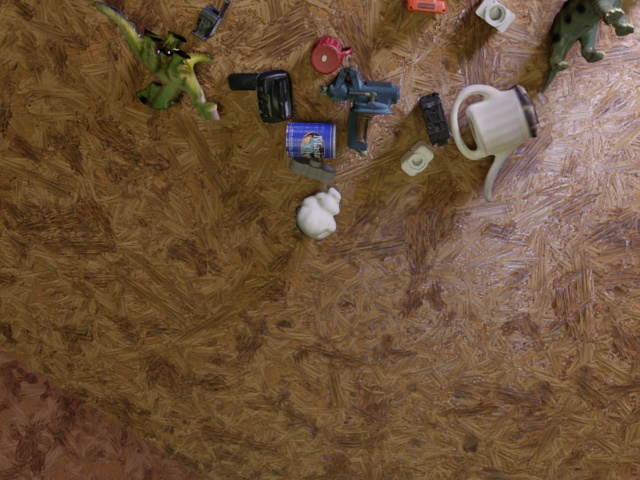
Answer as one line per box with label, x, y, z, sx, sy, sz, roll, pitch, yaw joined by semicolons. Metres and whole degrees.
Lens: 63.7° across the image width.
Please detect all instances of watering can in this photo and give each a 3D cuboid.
watering can;0.497;-0.282;1.433;0.223;0.106;0.342;-21;115;16

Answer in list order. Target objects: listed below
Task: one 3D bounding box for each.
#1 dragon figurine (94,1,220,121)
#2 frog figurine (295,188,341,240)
dragon figurine;-0.452;-0.463;1.436;0.409;0.125;0.238;28;127;-9
frog figurine;0.005;-0.080;1.593;0.157;0.124;0.137;-34;93;34
